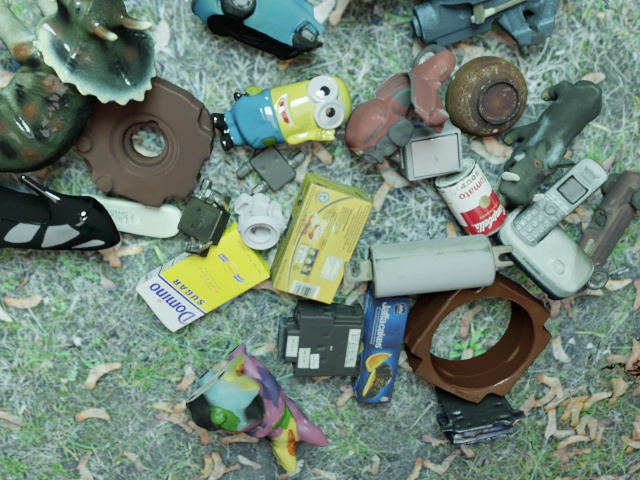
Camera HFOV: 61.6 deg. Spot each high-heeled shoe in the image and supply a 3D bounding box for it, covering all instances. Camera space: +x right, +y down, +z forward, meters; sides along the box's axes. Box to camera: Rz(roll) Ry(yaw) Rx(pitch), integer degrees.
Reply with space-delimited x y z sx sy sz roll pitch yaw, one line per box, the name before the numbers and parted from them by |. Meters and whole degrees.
high-heeled shoe | -0.392 -0.007 0.729 0.249 0.086 0.145 -22 131 29

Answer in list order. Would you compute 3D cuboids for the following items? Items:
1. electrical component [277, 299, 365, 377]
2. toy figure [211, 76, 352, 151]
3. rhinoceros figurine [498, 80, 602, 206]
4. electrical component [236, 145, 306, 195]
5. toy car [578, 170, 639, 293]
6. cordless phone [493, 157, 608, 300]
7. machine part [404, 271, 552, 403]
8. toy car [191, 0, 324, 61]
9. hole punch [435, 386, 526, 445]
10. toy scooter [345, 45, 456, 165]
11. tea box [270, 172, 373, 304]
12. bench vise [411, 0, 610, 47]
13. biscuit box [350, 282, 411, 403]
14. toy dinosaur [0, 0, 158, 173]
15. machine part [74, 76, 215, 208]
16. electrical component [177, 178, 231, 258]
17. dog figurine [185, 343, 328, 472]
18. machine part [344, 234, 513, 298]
electrical component | -0.001 0.157 0.860 0.134 0.058 0.114 5 109 -9
toy figure | -0.048 -0.169 0.711 0.180 0.089 0.082 -14 126 8
rhinoceros figurine | 0.321 -0.133 0.755 0.073 0.112 0.190 35 96 -21
electrical component | -0.069 -0.106 0.764 0.094 0.021 0.063 -36 111 8
toy car | 0.436 -0.014 0.830 0.053 0.089 0.202 18 110 -16
cordless phone | 0.367 -0.017 0.792 0.184 0.088 0.147 -46 78 15
machine part | 0.250 0.148 0.873 0.201 0.087 0.201 27 107 -18
toy car | -0.066 -0.289 0.649 0.161 0.109 0.103 15 92 -22
hole punch | 0.264 0.304 0.927 0.142 0.116 0.092 -8 121 -4
toy scooter | 0.107 -0.158 0.687 0.075 0.135 0.184 31 121 -30
tea box | -0.002 -0.002 0.789 0.098 0.068 0.169 19 107 -15
bench vise | 0.210 -0.341 0.640 0.224 0.129 0.240 -9 133 17
biscuit box | 0.096 0.167 0.875 0.063 0.059 0.202 3 111 -9
toy dinosaur | -0.336 -0.160 0.626 0.192 0.131 0.405 47 110 9
machine part | -0.229 -0.130 0.715 0.179 0.056 0.179 -3 112 -7
electrical component | -0.161 -0.029 0.748 0.078 0.045 0.102 31 94 20
dog figurine | -0.090 0.278 0.840 0.108 0.191 0.219 -44 95 4
machine part | 0.157 0.038 0.771 0.243 0.079 0.079 -7 113 -1
